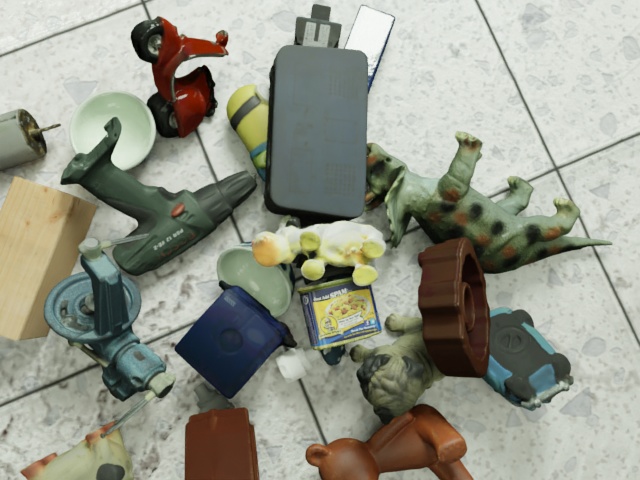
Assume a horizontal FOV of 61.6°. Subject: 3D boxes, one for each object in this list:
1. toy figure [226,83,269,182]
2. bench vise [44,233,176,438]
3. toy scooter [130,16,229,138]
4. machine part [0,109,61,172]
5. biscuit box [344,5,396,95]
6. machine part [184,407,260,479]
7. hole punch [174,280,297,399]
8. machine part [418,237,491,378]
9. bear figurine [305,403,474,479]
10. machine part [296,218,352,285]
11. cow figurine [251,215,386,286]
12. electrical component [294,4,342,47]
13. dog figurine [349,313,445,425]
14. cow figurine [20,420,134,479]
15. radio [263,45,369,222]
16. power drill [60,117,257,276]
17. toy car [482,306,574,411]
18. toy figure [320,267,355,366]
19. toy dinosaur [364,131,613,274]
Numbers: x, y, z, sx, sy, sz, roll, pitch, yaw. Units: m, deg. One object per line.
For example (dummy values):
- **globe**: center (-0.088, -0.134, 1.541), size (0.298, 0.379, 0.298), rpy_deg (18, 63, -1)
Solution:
- **toy figure**: center (-0.076, -0.147, 0.797), size (0.089, 0.082, 0.180), rpy_deg (-20, 87, -7)
- **bench vise**: center (-0.275, 0.102, 0.697), size (0.129, 0.240, 0.224), rpy_deg (-24, 55, -36)
- **toy scooter**: center (-0.188, -0.237, 0.775), size (0.135, 0.183, 0.075), rpy_deg (-28, 53, -25)
- **machine part**: center (-0.497, -0.129, 0.780), size (0.243, 0.079, 0.079), rpy_deg (-20, 85, -4)
- **biscuit box**: center (0.053, -0.249, 0.822), size (0.059, 0.063, 0.202), rpy_deg (21, 84, -1)
- **machine part**: center (-0.113, 0.330, 0.666), size (0.087, 0.200, 0.202), rpy_deg (-7, 39, -10)
- **hole punch**: center (-0.121, 0.138, 0.740), size (0.142, 0.092, 0.115), rpy_deg (41, 108, 6)
- **machine part**: center (0.177, 0.089, 0.699), size (0.056, 0.179, 0.179), rpy_deg (-10, 83, 28)
- **bear figurine**: center (0.091, 0.305, 0.730), size (0.196, 0.132, 0.120), rpy_deg (-21, 117, -11)
- **machine part**: center (-0.002, -0.002, 0.776), size (0.084, 0.039, 0.139), rpy_deg (-16, 56, 7)
- **cow figurine**: center (-0.001, 0.003, 0.704), size (0.167, 0.098, 0.068), rpy_deg (7, 114, 1)
- **electrical component**: center (-0.003, -0.316, 0.836), size (0.075, 0.048, 0.119), rpy_deg (13, 85, -2)
- **dog figurine**: center (0.130, 0.164, 0.716), size (0.172, 0.190, 0.121), rpy_deg (-40, 87, -7)
- **cow figurine**: center (-0.347, 0.350, 0.732), size (0.195, 0.085, 0.127), rpy_deg (-30, 80, -6)
- **radio**: center (-0.006, -0.142, 0.732), size (0.131, 0.073, 0.229), rpy_deg (3, 84, -13)
- **power drill**: center (-0.230, -0.072, 0.750), size (0.232, 0.086, 0.207), rpy_deg (-42, 128, 2)
- **toy car**: center (0.277, 0.178, 0.760), size (0.109, 0.162, 0.102), rpy_deg (-28, 130, -9)
- **toy figure**: center (0.028, 0.104, 0.783), size (0.064, 0.058, 0.154), rpy_deg (20, 80, -24)
- **toy dinosaur**: center (0.230, -0.024, 0.784), size (0.405, 0.131, 0.192), rpy_deg (32, 101, -6)
